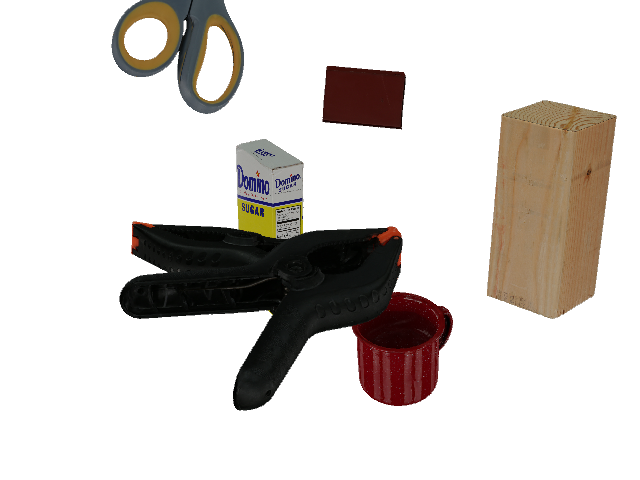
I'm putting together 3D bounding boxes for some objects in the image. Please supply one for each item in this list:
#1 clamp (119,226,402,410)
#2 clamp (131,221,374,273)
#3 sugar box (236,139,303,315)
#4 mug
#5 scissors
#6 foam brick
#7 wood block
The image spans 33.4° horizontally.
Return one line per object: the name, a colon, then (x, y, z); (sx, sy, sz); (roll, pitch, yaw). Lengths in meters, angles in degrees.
clamp: (-0.013, 0.036, 0.599); (0.171, 0.039, 0.120); (-19, 43, -26)
clamp: (-0.058, 0.015, 0.822); (0.210, 0.036, 0.164); (8, 12, 15)
sugar box: (-0.057, -0.015, 1.190); (0.048, 0.176, 0.093); (-15, 28, -26)
mug: (0.088, 0.107, 1.085); (0.117, 0.081, 0.093); (-27, 42, -29)
scissors: (-0.091, -0.180, 0.721); (0.096, 0.202, 0.016); (4, -20, -19)
foam brick: (0.042, -0.138, 1.025); (0.078, 0.051, 0.053); (6, 13, 2)
wood block: (0.246, -0.035, 1.143); (0.090, 0.206, 0.090); (20, 28, 38)
